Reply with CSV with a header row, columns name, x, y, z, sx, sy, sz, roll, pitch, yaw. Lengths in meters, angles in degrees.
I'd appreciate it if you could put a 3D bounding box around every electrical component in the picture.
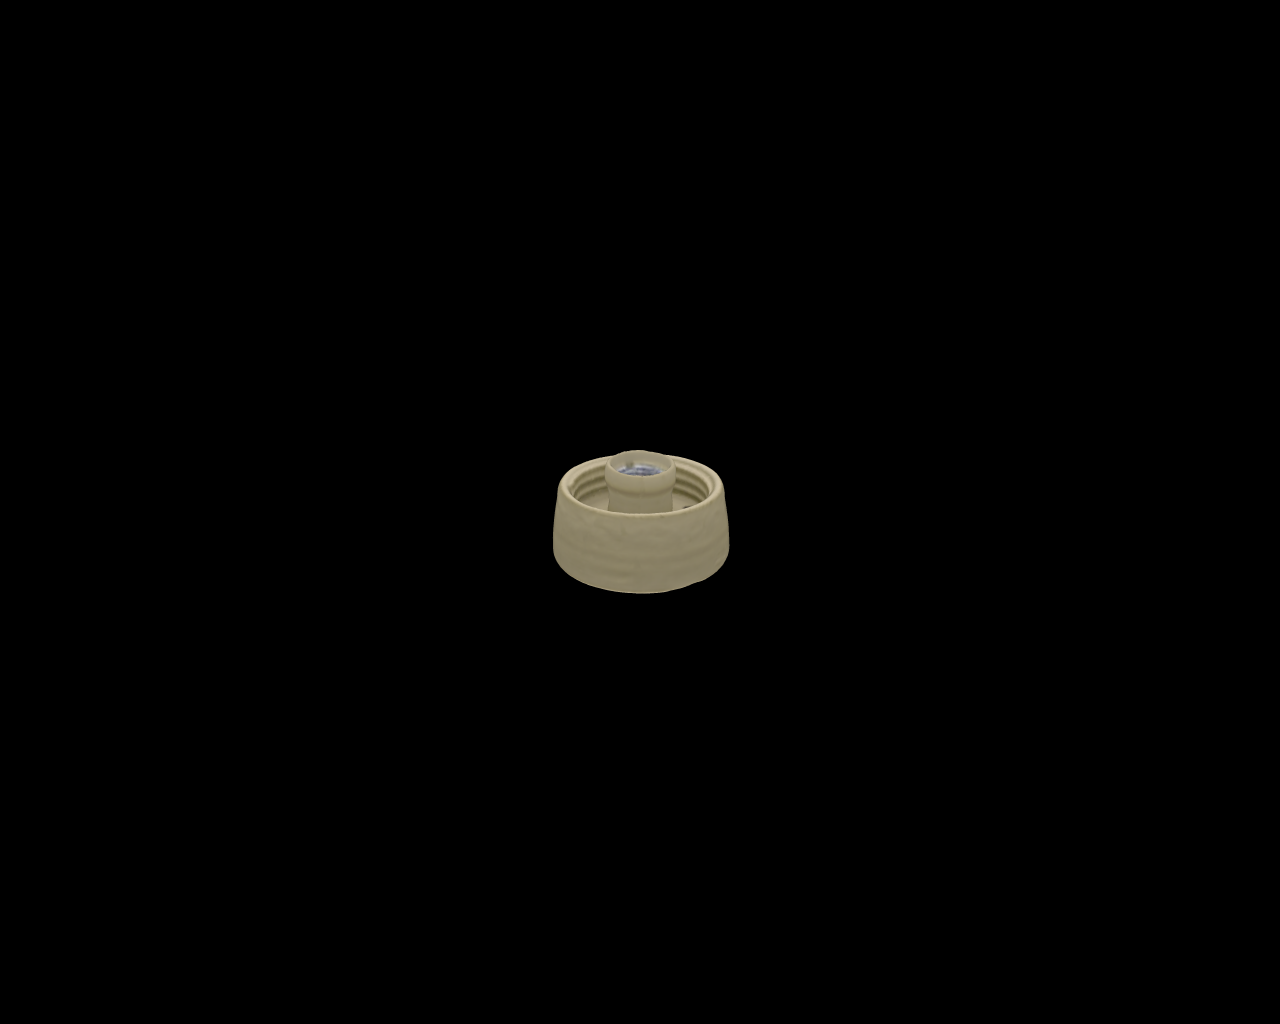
name,x,y,z,sx,sy,sz,roll,pitch,yaw
electrical component,0.001,-0.003,0.650,0.108,0.060,0.108,0,25,0
